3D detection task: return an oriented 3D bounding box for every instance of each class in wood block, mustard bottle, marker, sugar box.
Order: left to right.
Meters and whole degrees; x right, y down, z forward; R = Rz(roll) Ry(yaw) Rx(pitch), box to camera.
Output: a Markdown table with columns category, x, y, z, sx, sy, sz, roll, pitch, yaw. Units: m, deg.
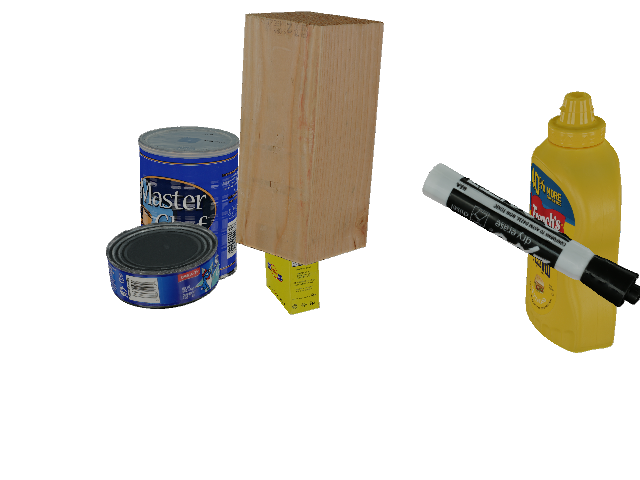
| category | x | y | z | sx | sy | sz | roll | pitch | yaw |
| --- | --- | --- | --- | --- | --- | --- | --- | --- | --- |
| sugar box | -0.037 | -0.010 | 1.282 | 0.048 | 0.176 | 0.093 | -13 | 25 | -19 |
| wood block | -0.012 | -0.095 | 0.953 | 0.090 | 0.206 | 0.090 | 17 | 22 | 36 |
| marker | 0.106 | -0.003 | 0.537 | 0.121 | 0.020 | 0.020 | 32 | 12 | 20 |
| mustard bottle | 0.190 | -0.018 | 0.804 | 0.058 | 0.192 | 0.096 | -8 | 27 | -9 |

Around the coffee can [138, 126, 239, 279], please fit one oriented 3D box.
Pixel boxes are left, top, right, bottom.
| category | x | y | z | sx | sy | sz | roll | pitch | yaw |
| --- | --- | --- | --- | --- | --- | --- | --- | --- | --- |
| coffee can | -0.136 | -0.038 | 1.108 | 0.103 | 0.140 | 0.103 | 2 | 20 | -1 |

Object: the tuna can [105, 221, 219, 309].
| category | x | y | z | sx | sy | sz | roll | pitch | yaw |
| --- | --- | --- | --- | --- | --- | --- | --- | --- | --- |
| tuna can | -0.121 | 0.018 | 0.825 | 0.086 | 0.034 | 0.086 | -2 | 27 | 1 |
